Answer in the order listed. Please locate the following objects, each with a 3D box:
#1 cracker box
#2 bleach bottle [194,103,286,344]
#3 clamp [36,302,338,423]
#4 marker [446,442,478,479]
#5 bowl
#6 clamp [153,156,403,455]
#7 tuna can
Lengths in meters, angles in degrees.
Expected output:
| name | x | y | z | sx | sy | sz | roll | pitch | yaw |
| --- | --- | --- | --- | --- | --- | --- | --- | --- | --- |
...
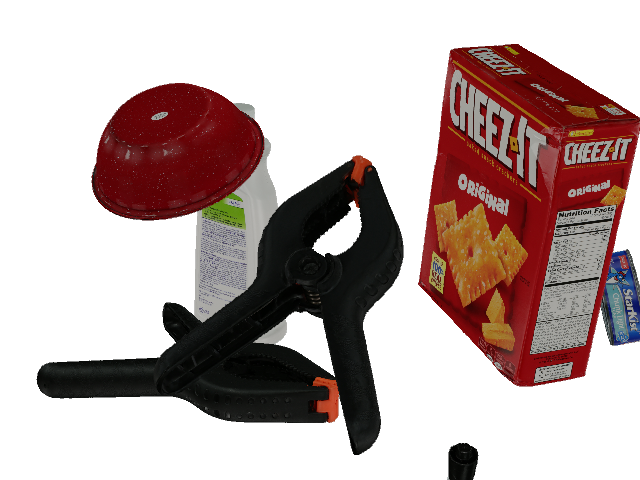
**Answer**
| name | x | y | z | sx | sy | sz | roll | pitch | yaw |
| --- | --- | --- | --- | --- | --- | --- | --- | --- | --- |
| cracker box | 0.148 | -0.021 | 0.814 | 0.072 | 0.214 | 0.164 | -8 | 31 | -21 |
| bleach bottle | -0.081 | -0.017 | 1.120 | 0.103 | 0.251 | 0.068 | 14 | 23 | 25 |
| clamp | -0.078 | 0.092 | 0.792 | 0.210 | 0.036 | 0.164 | 8 | 19 | 20 |
| marker | 0.089 | 0.178 | 0.702 | 0.020 | 0.121 | 0.020 | 1 | 36 | -1 |
| bowl | -0.134 | -0.090 | 0.943 | 0.162 | 0.055 | 0.162 | -9 | 42 | 8 |
| clamp | 0.004 | 0.031 | 0.561 | 0.120 | 0.171 | 0.039 | 25 | -26 | 17 |
| tuna can | 0.275 | 0.053 | 0.981 | 0.034 | 0.086 | 0.086 | -12 | -2 | 11 |
